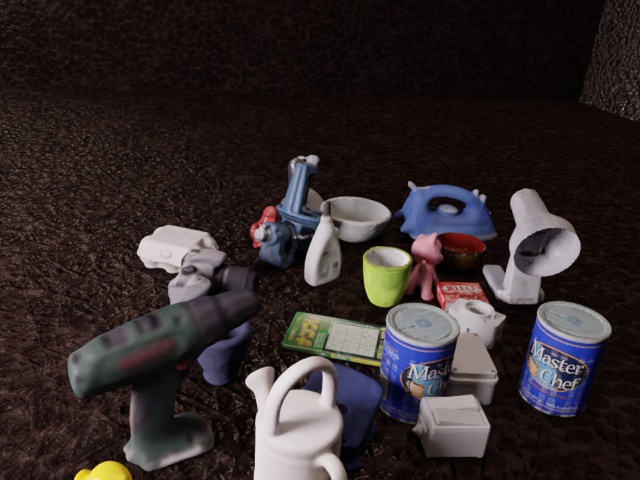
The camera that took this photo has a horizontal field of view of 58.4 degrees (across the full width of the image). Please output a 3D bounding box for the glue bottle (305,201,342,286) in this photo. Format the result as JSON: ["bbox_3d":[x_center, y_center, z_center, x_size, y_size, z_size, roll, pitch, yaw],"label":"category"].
[{"bbox_3d":[0.010,0.004,1.130,0.078,0.173,0.037,-16,32,-37],"label":"glue bottle"}]

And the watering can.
[{"bbox_3d":[-0.030,0.214,0.654,0.172,0.194,0.101,18,29,27],"label":"watering can"}]

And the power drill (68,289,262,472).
[{"bbox_3d":[-0.180,0.170,0.703,0.230,0.208,0.075,-11,29,-30],"label":"power drill"}]

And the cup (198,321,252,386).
[{"bbox_3d":[-0.161,0.164,0.853,0.117,0.095,0.092,11,26,13],"label":"cup"}]

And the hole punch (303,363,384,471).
[{"bbox_3d":[0.023,0.228,0.753,0.108,0.091,0.101,16,28,23],"label":"hole punch"}]

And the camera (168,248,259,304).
[{"bbox_3d":[-0.184,0.077,1.026,0.136,0.101,0.143,7,25,5],"label":"camera"}]

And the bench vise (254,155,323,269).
[{"bbox_3d":[-0.046,-0.059,1.198,0.121,0.220,0.208,12,26,16],"label":"bench vise"}]

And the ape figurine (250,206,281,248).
[{"bbox_3d":[-0.113,-0.032,1.280,0.077,0.092,0.076,17,28,24],"label":"ape figurine"}]

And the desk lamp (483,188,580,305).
[{"bbox_3d":[0.403,0.020,1.119,0.118,0.214,0.203,3,25,-3],"label":"desk lamp"}]

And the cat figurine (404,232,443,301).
[{"bbox_3d":[0.212,0.041,1.153,0.067,0.118,0.128,11,26,14],"label":"cat figurine"}]

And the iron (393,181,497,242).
[{"bbox_3d":[0.315,-0.071,1.381,0.258,0.141,0.118,1,25,-8],"label":"iron"}]

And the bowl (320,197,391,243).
[{"bbox_3d":[0.080,-0.040,1.352,0.167,0.075,0.167,4,25,-2],"label":"bowl"}]

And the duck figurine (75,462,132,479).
[{"bbox_3d":[-0.217,0.278,0.611,0.104,0.086,0.077,11,26,13],"label":"duck figurine"}]

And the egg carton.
[{"bbox_3d":[-0.287,0.022,1.160,0.150,0.069,0.107,11,26,13],"label":"egg carton"}]

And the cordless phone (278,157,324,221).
[{"bbox_3d":[-0.033,-0.112,1.353,0.094,0.185,0.148,15,27,21],"label":"cordless phone"}]
